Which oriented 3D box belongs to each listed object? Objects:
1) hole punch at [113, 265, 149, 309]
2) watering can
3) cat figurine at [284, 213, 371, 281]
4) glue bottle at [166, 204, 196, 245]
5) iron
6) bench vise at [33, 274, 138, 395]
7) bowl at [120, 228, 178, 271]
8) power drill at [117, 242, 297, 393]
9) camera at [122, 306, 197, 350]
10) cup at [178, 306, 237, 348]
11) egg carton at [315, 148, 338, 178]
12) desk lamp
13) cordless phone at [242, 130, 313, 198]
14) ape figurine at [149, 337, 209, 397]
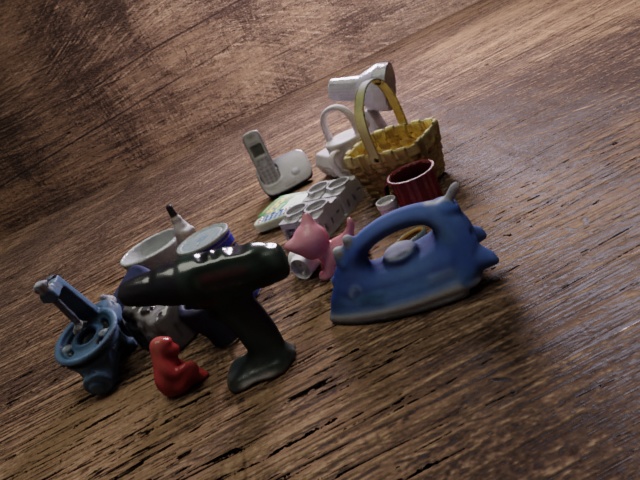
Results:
[{"bbox_3d":[-0.395,0.115,1.218,0.101,0.091,0.108,-40,26,-31],"label":"hole punch"},{"bbox_3d":[0.066,-0.227,1.335,0.100,0.194,0.173,-18,24,20],"label":"watering can"},{"bbox_3d":[0.009,0.004,0.987,0.127,0.118,0.067,-21,23,13],"label":"cat figurine"},{"bbox_3d":[-0.287,-0.002,1.249,0.077,0.173,0.037,-4,31,43],"label":"glue bottle"},{"bbox_3d":[0.107,0.022,0.808,0.258,0.142,0.118,-22,23,11],"label":"iron"},{"bbox_3d":[-0.423,0.143,1.014,0.121,0.220,0.207,-31,23,-11],"label":"bench vise"},{"bbox_3d":[-0.395,0.043,1.399,0.167,0.075,0.167,-22,22,10],"label":"bowl"},{"bbox_3d":[-0.133,0.104,0.798,0.229,0.209,0.075,-25,22,3],"label":"power drill"},{"bbox_3d":[-0.281,0.125,1.057,0.142,0.101,0.137,-3,32,44],"label":"camera"},{"bbox_3d":[-0.181,0.128,0.949,0.117,0.095,0.092,-3,32,44],"label":"cup"},{"bbox_3d":[0.056,-0.208,1.469,0.107,0.069,0.150,-33,23,-15],"label":"egg carton"},{"bbox_3d":[0.122,-0.341,1.501,0.202,0.214,0.118,-13,26,29],"label":"desk lamp"},{"bbox_3d":[-0.115,-0.221,1.530,0.147,0.185,0.094,-28,22,-3],"label":"cordless phone"},{"bbox_3d":[-0.226,0.186,0.873,0.076,0.092,0.077,-31,23,-12],"label":"ape figurine"}]
